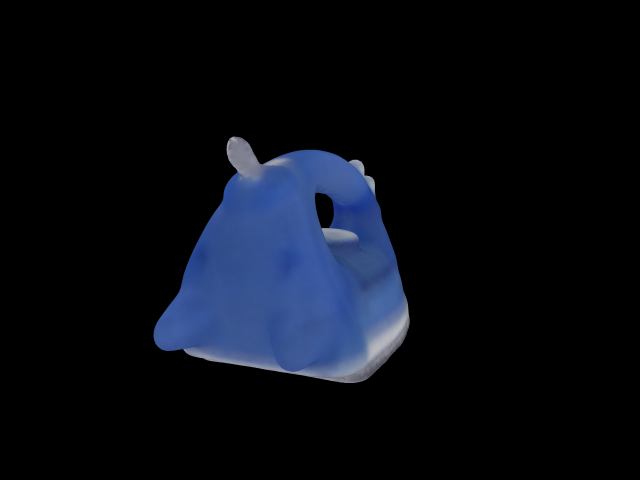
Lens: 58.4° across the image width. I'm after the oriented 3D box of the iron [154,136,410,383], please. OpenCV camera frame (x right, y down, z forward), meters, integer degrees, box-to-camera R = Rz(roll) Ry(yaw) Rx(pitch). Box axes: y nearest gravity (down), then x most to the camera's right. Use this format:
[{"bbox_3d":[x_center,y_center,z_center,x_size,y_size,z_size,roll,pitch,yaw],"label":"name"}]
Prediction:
[{"bbox_3d":[0.004,0.001,0.400,0.118,0.141,0.259,4,10,24],"label":"iron"}]
